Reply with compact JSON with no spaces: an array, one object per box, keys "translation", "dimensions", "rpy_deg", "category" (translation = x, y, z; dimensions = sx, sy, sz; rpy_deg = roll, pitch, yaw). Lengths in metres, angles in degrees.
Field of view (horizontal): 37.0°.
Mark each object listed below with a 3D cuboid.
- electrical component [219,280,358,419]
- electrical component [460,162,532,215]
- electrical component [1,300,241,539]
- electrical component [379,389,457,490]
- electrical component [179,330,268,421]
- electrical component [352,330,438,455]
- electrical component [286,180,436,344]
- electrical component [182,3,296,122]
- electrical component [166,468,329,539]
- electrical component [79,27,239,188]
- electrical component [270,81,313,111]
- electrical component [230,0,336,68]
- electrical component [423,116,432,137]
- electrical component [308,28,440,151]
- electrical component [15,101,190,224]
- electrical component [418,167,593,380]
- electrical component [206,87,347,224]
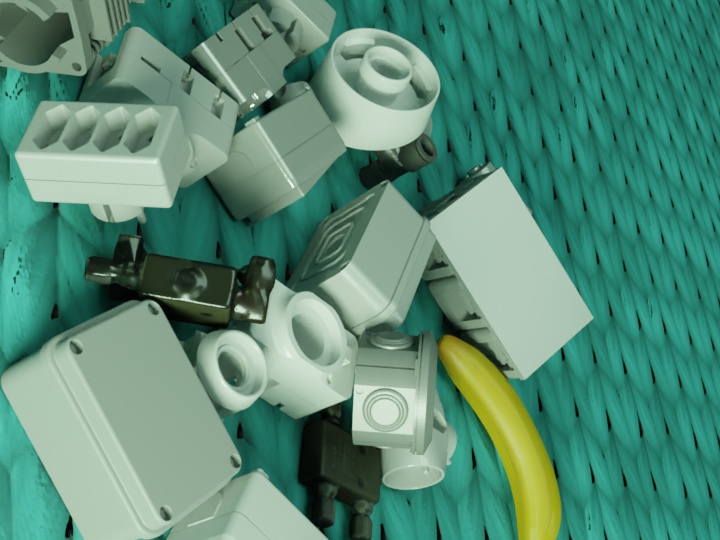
[{"translation":[-0.047,0.049,0.689],"dimensions":[0.089,0.056,0.050],"rpy_deg":[38,43,-32],"category":"electrical component"},{"translation":[0.122,-0.066,0.990],"dimensions":[0.065,0.044,0.044],"rpy_deg":[53,36,-7],"category":"electrical component"},{"translation":[-0.124,0.080,0.570],"dimensions":[0.078,0.057,0.113],"rpy_deg":[-31,94,-55],"category":"electrical component"},{"translation":[0.044,0.118,0.771],"dimensions":[0.079,0.043,0.077],"rpy_deg":[37,38,-46],"category":"electrical component"},{"translation":[-0.087,0.063,0.628],"dimensions":[0.048,0.055,0.066],"rpy_deg":[28,48,-40],"category":"electrical component"},{"translation":[0.023,0.078,0.698],"dimensions":[0.080,0.051,0.080],"rpy_deg":[4,90,-86],"category":"electrical component"},{"translation":[0.000,0.000,0.761],"dimensions":[0.057,0.078,0.113],"rpy_deg":[46,39,-18],"category":"electrical component"},{"translation":[-0.090,-0.139,0.757],"dimensions":[0.055,0.050,0.089],"rpy_deg":[54,37,-14],"category":"electrical component"},{"translation":[-0.057,0.169,0.596],"dimensions":[0.096,0.062,0.061],"rpy_deg":[49,38,-20],"category":"electrical component"},{"translation":[-0.128,-0.098,0.683],"dimensions":[0.089,0.050,0.055],"rpy_deg":[36,43,-33],"category":"electrical component"},{"translation":[-0.044,-0.109,0.811],"dimensions":[0.035,0.035,0.061],"rpy_deg":[-18,86,-54],"category":"electrical component"},{"translation":[-0.062,-0.186,0.824],"dimensions":[0.066,0.047,0.076],"rpy_deg":[41,41,-29],"category":"electrical component"},{"translation":[0.028,-0.123,0.902],"dimensions":[0.055,0.045,0.045],"rpy_deg":[7,63,-50],"category":"electrical component"},{"translation":[0.010,-0.139,0.839],"dimensions":[0.099,0.064,0.099],"rpy_deg":[13,50,-16],"category":"electrical component"},{"translation":[-0.143,-0.054,0.624],"dimensions":[0.075,0.083,0.047],"rpy_deg":[84,12,-49],"category":"electrical component"},{"translation":[0.109,0.005,0.889],"dimensions":[0.089,0.062,0.150],"rpy_deg":[-37,100,-25],"category":"electrical component"},{"translation":[-0.055,-0.081,0.754],"dimensions":[0.061,0.062,0.096],"rpy_deg":[58,36,-9],"category":"electrical component"}]
